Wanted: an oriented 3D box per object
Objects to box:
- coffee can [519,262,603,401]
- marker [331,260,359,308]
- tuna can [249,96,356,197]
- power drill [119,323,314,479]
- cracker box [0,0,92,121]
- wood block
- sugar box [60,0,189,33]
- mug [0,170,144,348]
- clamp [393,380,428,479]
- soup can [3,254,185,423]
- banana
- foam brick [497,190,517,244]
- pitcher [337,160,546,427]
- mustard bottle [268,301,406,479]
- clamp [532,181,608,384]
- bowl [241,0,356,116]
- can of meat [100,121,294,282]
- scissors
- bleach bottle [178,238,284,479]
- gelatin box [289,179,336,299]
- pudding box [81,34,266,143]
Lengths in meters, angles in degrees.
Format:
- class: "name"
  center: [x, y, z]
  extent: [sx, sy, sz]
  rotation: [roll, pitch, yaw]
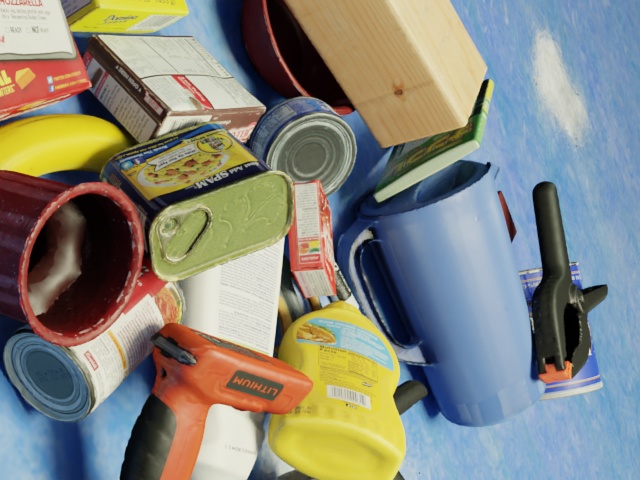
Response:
- class: "coffee can"
  center: [0.248, 0.102, 1.181]
  extent: [0.102, 0.103, 0.140]
  rotation: [-3, 82, -55]
- class: "marker"
  center: [0.001, 0.014, 0.930]
  extent: [0.121, 0.020, 0.020]
  rotation: [63, 37, -21]
- class: "tuna can"
  center: [-0.014, -0.073, 0.880]
  extent: [0.086, 0.086, 0.034]
  rotation: [42, 3, -40]
- class: "power drill"
  center: [-0.076, 0.158, 0.673]
  extent: [0.184, 0.057, 0.187]
  rotation: [27, 85, -42]
- class: "cracker box"
  center: [-0.239, -0.163, 0.599]
  extent: [0.163, 0.072, 0.214]
  rotation: [-33, 105, -55]
- class: "wood block"
  center: [0.048, -0.189, 0.900]
  extent: [0.206, 0.091, 0.090]
  rotation: [54, 42, -30]
- class: "sugar box"
  center: [-0.159, -0.232, 0.741]
  extent: [0.093, 0.048, 0.176]
  rotation: [-14, 86, -56]
- class: "mug"
  center: [-0.155, 0.006, 0.617]
  extent: [0.117, 0.082, 0.093]
  rotation: [-3, 104, -57]
- class: "clamp"
  center: [0.042, 0.161, 0.923]
  extent: [0.171, 0.039, 0.120]
  rotation: [36, 51, -44]
- class: "soup can"
  center: [-0.140, 0.059, 0.670]
  extent: [0.102, 0.069, 0.068]
  rotation: [-47, 118, -50]
- class: "banana"
  center: [-0.176, -0.047, 0.686]
  extent: [0.197, 0.037, 0.070]
  rotation: [-32, 130, -52]
- class: "foam brick"
  center: [0.156, -0.010, 1.109]
  extent: [0.053, 0.078, 0.051]
  rotation: [63, 35, -19]
- class: "pitcher"
  center: [0.123, 0.056, 1.011]
  extent: [0.145, 0.149, 0.243]
  rotation: [-58, 131, -64]
- class: "mustard bottle"
  center: [0.014, 0.103, 0.821]
  extent: [0.096, 0.058, 0.191]
  rotation: [17, 28, -7]
- class: "clamp"
  center: [0.248, 0.065, 1.064]
  extent: [0.164, 0.036, 0.210]
  rotation: [49, 38, -34]
- class: "bowl"
  center: [-0.020, -0.181, 0.932]
  extent: [0.161, 0.055, 0.162]
  rotation: [23, 61, -50]
- class: "can of meat"
  center: [-0.082, -0.029, 0.691]
  extent: [0.102, 0.084, 0.057]
  rotation: [-22, 132, -26]
- class: "scissors"
  center: [-0.051, 0.011, 0.859]
  extent: [0.201, 0.016, 0.096]
  rotation: [62, 37, -21]
- class: "bleach bottle"
  center: [-0.077, 0.070, 0.764]
  extent: [0.102, 0.068, 0.251]
  rotation: [23, 64, -45]
- class: "gelatin box"
  center: [-0.006, 0.001, 0.854]
  extent: [0.089, 0.030, 0.073]
  rotation: [69, 17, -71]
- class: "pudding box"
  center: [-0.105, -0.107, 0.763]
  extent: [0.090, 0.039, 0.113]
  rotation: [45, 27, 19]
